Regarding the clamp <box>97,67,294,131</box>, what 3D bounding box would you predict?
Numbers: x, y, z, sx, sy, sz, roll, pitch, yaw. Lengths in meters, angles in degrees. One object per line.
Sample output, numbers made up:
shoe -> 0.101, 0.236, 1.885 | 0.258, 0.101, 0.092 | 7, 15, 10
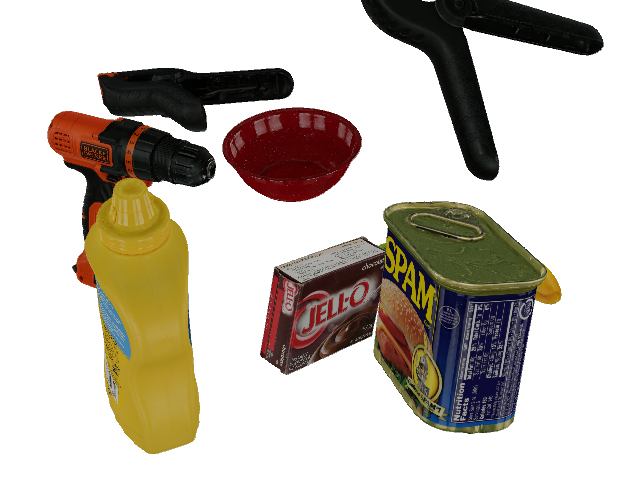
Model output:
clamp -> -0.109, -0.122, 0.871 | 0.172, 0.039, 0.120 | 18, 25, 42

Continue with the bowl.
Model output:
bowl -> -0.032, -0.093, 1.246 | 0.162, 0.055, 0.162 | -2, 37, 1

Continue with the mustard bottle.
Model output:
mustard bottle -> -0.109, 0.039, 0.650 | 0.058, 0.192, 0.096 | -14, 47, -16

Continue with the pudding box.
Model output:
pudding box -> 0.004, 0.053, 0.909 | 0.039, 0.090, 0.113 | 31, 35, 32

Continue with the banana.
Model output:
banana -> 0.156, 0.022, 1.046 | 0.198, 0.037, 0.069 | 14, 41, 36

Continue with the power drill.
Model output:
power drill -> -0.187, -0.031, 1.078 | 0.185, 0.188, 0.057 | 17, 31, 23

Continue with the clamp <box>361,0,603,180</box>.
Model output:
clamp -> 0.091, -0.152, 0.764 | 0.210, 0.164, 0.036 | 37, -27, -5

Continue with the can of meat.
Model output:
can of meat -> 0.066, 0.037, 0.542 | 0.057, 0.084, 0.102 | -3, 24, -17
